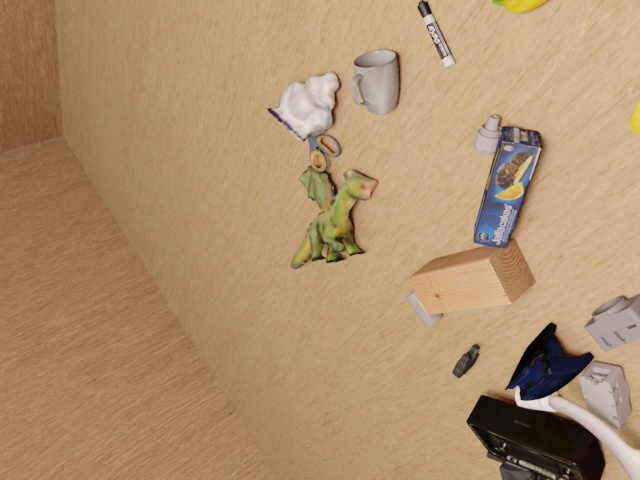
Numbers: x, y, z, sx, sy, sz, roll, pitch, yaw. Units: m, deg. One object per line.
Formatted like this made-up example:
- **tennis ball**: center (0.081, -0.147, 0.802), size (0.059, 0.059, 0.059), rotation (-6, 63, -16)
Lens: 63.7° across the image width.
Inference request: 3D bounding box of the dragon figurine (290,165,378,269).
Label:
- **dragon figurine**: center (0.004, -0.064, 1.276), size (0.406, 0.122, 0.244), rotation (-18, 79, 53)

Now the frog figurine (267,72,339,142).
- **frog figurine**: center (-0.017, -0.308, 1.141), size (0.158, 0.122, 0.139), rotation (-47, 60, 16)

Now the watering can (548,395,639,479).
- **watering can**: center (0.534, 0.356, 0.787), size (0.348, 0.106, 0.220), rotation (8, 118, 32)
